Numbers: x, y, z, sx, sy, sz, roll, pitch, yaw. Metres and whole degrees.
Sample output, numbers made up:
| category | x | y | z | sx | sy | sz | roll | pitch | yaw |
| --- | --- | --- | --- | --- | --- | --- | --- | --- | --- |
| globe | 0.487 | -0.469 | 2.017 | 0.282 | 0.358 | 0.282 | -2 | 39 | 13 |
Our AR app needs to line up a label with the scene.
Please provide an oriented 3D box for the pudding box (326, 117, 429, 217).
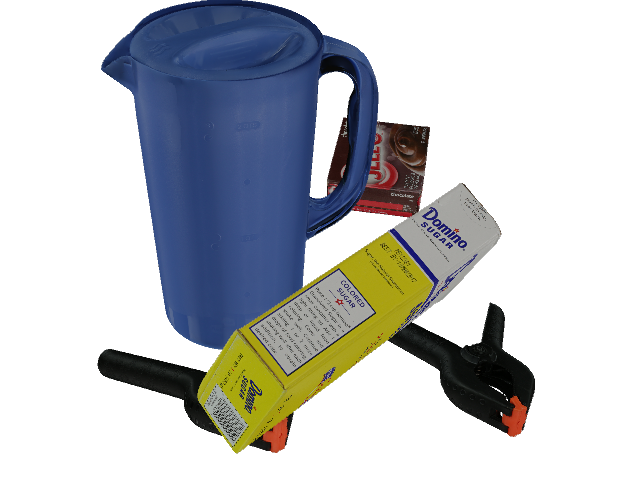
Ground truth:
| category | x | y | z | sx | sy | sz | roll | pitch | yaw |
| --- | --- | --- | --- | --- | --- | --- | --- | --- | --- |
| pudding box | 0.057 | -0.072 | 1.044 | 0.090 | 0.039 | 0.113 | 8 | 38 | 5 |

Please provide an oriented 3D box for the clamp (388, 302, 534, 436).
| category | x | y | z | sx | sy | sz | roll | pitch | yaw |
| --- | --- | --- | --- | --- | --- | --- | --- | --- | --- |
| clamp | 0.141 | 0.104 | 0.928 | 0.120 | 0.039 | 0.172 | -15 | 36 | -22 |

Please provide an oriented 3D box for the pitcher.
| category | x | y | z | sx | sy | sz | roll | pitch | yaw |
| --- | --- | --- | --- | --- | --- | --- | --- | --- | --- |
| pitcher | -0.056 | -0.043 | 0.779 | 0.149 | 0.243 | 0.144 | 25 | 42 | 31 |

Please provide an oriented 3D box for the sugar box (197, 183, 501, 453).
| category | x | y | z | sx | sy | sz | roll | pitch | yaw |
| --- | --- | --- | --- | --- | --- | --- | --- | --- | --- |
| sugar box | 0.018 | 0.041 | 0.594 | 0.175 | 0.048 | 0.093 | -30 | -15 | -33 |

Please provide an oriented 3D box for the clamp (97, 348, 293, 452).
| category | x | y | z | sx | sy | sz | roll | pitch | yaw |
| --- | --- | --- | --- | --- | --- | --- | --- | --- | --- |
| clamp | -0.077 | 0.127 | 0.934 | 0.164 | 0.036 | 0.210 | -7 | 18 | -37 |
